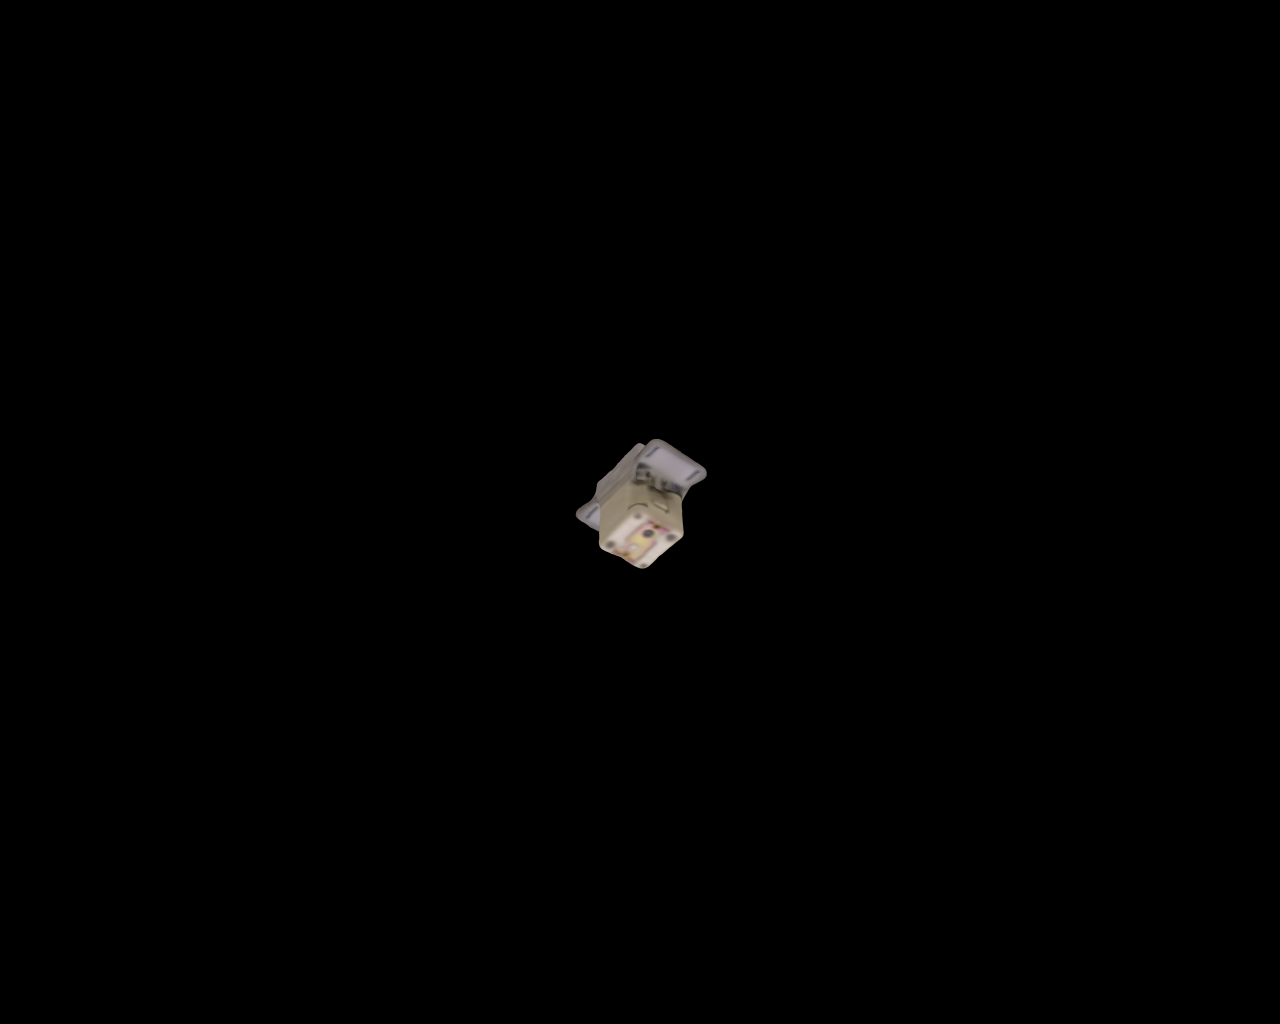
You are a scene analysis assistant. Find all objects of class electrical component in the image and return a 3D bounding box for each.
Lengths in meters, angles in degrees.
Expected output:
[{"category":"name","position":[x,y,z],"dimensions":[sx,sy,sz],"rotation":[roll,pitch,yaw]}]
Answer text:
[{"category":"electrical component","position":[0.001,-0.003,0.650],"dimensions":[0.042,0.064,0.081],"rotation":[30,-54,-24]}]
